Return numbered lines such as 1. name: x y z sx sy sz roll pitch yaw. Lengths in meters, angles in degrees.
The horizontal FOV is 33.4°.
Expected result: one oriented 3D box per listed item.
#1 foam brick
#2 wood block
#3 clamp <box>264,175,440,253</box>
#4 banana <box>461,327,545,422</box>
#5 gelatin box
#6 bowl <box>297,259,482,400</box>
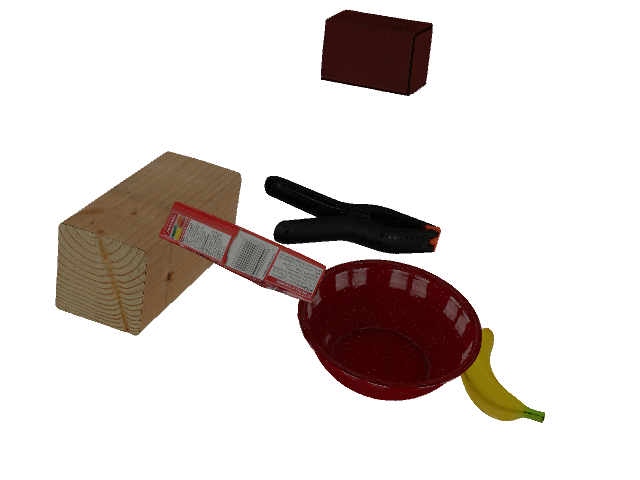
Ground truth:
1. foam brick: 0.045 -0.153 0.868 0.078 0.051 0.052 14 25 19
2. wood block: -0.162 -0.004 1.038 0.090 0.091 0.205 17 28 13
3. clamp: 0.035 -0.017 1.211 0.210 0.036 0.164 14 22 -5
4. banana: 0.198 0.160 1.263 0.069 0.037 0.198 10 25 -15
5. gelatin box: -0.051 0.008 0.712 0.073 0.030 0.089 22 -2 45
6. bowl: 0.057 0.088 0.937 0.162 0.055 0.162 5 39 -5
